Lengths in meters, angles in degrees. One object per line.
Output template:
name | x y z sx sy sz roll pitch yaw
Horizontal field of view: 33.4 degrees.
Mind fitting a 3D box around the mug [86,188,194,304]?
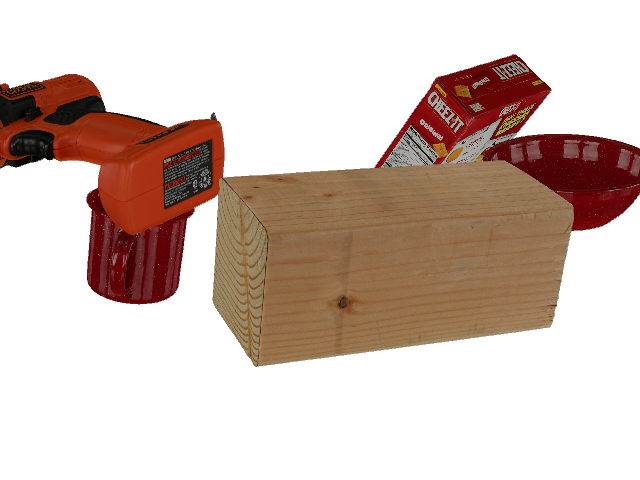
mug | -0.162 0.008 0.927 0.093 0.081 0.117 9 22 -2

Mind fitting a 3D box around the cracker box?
cracker box | 0.144 -0.105 1.226 0.163 0.072 0.214 -24 -24 -45

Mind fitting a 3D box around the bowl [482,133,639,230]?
bowl | 0.235 -0.052 1.019 0.162 0.055 0.162 -2 24 1

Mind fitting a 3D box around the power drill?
power drill | -0.173 -0.060 0.714 0.188 0.057 0.184 19 32 30

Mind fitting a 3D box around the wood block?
wood block | 0.045 0.009 0.679 0.205 0.091 0.090 -5 26 -22
